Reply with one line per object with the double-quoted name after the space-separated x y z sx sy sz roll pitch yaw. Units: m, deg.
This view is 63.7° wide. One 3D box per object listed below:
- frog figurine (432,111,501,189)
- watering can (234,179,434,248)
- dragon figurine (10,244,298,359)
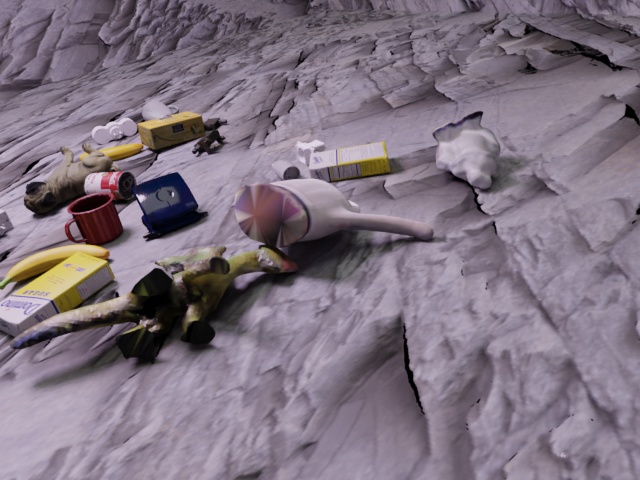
0.309 -0.164 1.049 0.138 0.120 0.162 -12 64 -19 "frog figurine"
0.003 -0.045 0.892 0.349 0.103 0.226 16 18 32 "watering can"
-0.239 0.074 0.823 0.410 0.121 0.245 -9 13 -2 "dragon figurine"
